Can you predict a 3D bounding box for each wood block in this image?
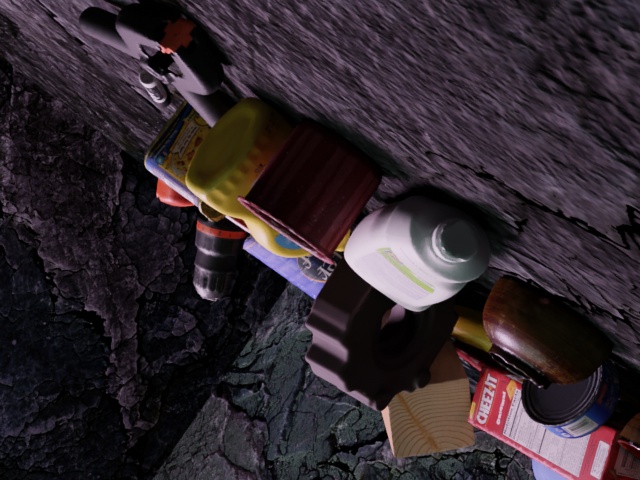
[{"bbox_3d":[0.105,0.142,1.205,0.206,0.090,0.091,-103,4,-62],"label":"wood block"}]

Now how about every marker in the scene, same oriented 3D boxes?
[{"bbox_3d":[-0.184,-0.169,1.197,0.020,0.020,0.121,35,175,3],"label":"marker"}]

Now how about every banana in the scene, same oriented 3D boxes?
[{"bbox_3d":[0.193,0.110,1.119,0.198,0.037,0.069,26,160,12],"label":"banana"}]

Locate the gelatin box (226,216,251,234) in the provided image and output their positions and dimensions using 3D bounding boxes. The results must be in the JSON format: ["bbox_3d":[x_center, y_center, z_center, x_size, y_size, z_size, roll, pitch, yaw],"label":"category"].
[{"bbox_3d":[-0.051,-0.049,1.033,0.073,0.089,0.030,34,176,8],"label":"gelatin box"}]

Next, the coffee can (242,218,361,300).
[{"bbox_3d":[-0.008,0.001,1.157,0.140,0.103,0.103,36,175,-15],"label":"coffee can"}]

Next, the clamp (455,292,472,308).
[{"bbox_3d":[0.100,0.043,1.230,0.120,0.039,0.171,31,-177,-19],"label":"clamp"}]

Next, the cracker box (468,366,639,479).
[{"bbox_3d":[0.272,0.196,1.047,0.164,0.072,0.214,15,-178,-27],"label":"cracker box"}]

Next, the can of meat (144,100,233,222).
[{"bbox_3d":[-0.104,-0.083,1.003,0.084,0.102,0.057,35,176,24],"label":"can of meat"}]

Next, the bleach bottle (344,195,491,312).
[{"bbox_3d":[0.086,0.011,0.851,0.102,0.068,0.251,34,173,-5],"label":"bleach bottle"}]

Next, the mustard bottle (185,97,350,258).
[{"bbox_3d":[-0.028,-0.038,0.936,0.058,0.096,0.191,32,175,43],"label":"mustard bottle"}]

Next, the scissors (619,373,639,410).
[{"bbox_3d":[0.328,0.166,0.986,0.202,0.016,0.096,33,177,24],"label":"scissors"}]

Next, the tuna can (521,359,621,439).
[{"bbox_3d":[0.224,0.133,0.954,0.033,0.086,0.086,35,176,-31],"label":"tuna can"}]

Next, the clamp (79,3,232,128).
[{"bbox_3d":[-0.132,-0.154,0.863,0.164,0.036,0.210,35,174,-4],"label":"clamp"}]

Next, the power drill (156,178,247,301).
[{"bbox_3d":[-0.123,-0.047,1.148,0.057,0.184,0.188,6,-164,-27],"label":"power drill"}]

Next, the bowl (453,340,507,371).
[{"bbox_3d":[0.226,0.143,1.227,0.162,0.055,0.162,35,176,3],"label":"bowl"}]

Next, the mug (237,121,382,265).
[{"bbox_3d":[-0.003,-0.037,0.853,0.093,0.081,0.117,34,175,13],"label":"mug"}]

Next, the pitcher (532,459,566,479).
[{"bbox_3d":[0.341,0.260,1.240,0.149,0.145,0.243,10,174,-7],"label":"pitcher"}]
